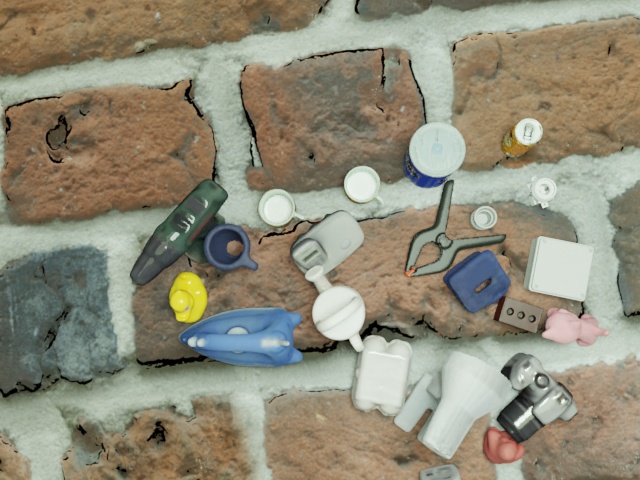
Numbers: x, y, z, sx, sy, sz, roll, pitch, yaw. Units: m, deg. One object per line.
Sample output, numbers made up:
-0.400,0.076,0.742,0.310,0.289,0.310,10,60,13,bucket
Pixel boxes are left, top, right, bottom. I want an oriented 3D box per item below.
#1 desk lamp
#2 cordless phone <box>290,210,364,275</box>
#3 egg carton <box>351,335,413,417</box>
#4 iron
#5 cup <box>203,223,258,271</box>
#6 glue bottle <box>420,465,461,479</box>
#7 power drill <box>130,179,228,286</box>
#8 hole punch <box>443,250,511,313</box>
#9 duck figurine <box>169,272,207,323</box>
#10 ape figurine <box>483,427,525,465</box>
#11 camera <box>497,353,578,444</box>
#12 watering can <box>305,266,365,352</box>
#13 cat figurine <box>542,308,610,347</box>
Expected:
0.239,0.303,1.046,0.118,0.213,0.203,33,89,5,desk lamp
0.010,0.004,1.091,0.147,0.185,0.094,-41,85,0,cordless phone
0.121,0.266,1.126,0.107,0.069,0.150,9,87,4,egg carton
-0.166,0.195,1.110,0.258,0.141,0.119,-2,86,3,iron
-0.166,0.023,1.144,0.117,0.095,0.092,34,89,5,cup
0.230,0.463,1.056,0.078,0.173,0.037,-11,86,3,glue bottle
-0.251,-0.007,1.094,0.075,0.208,0.230,36,89,5,power drill
0.312,0.081,1.117,0.108,0.091,0.101,-38,85,0,hole punch
-0.272,0.116,1.148,0.077,0.086,0.105,-2,86,3,duck figurine
0.352,0.398,1.095,0.076,0.092,0.078,-38,85,0,ape figurine
0.398,0.311,1.093,0.137,0.101,0.143,-42,85,0,camera
0.030,0.132,1.077,0.173,0.194,0.101,37,89,5,watering can
0.481,0.168,1.090,0.127,0.118,0.067,9,87,4,cat figurine
